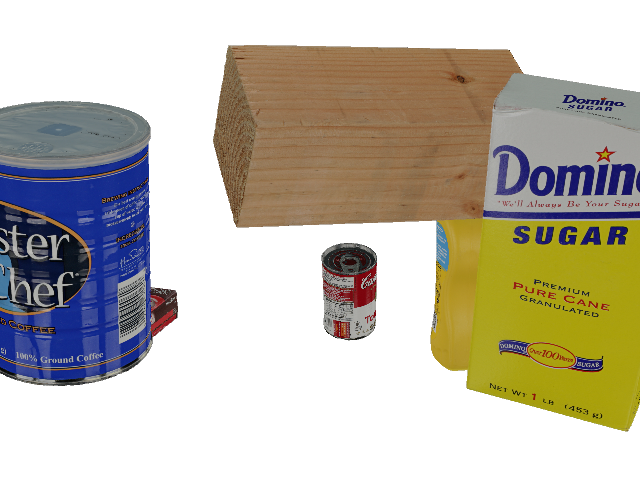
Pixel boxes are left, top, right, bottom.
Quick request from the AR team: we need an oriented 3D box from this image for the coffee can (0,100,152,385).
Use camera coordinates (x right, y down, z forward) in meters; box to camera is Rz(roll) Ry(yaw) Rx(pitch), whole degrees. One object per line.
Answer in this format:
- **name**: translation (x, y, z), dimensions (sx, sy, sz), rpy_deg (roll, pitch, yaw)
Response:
- **coffee can**: translation (-0.151, -0.001, 0.630), dimensions (0.103, 0.140, 0.103), rpy_deg (3, 24, -1)

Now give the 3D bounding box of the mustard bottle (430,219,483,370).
- **mustard bottle**: translation (0.130, 0.014, 0.966), dimensions (0.058, 0.192, 0.096), rpy_deg (0, 17, 4)

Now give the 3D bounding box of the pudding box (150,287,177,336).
- **pudding box**: translation (-0.225, 0.079, 1.166), dimensions (0.114, 0.039, 0.090), rpy_deg (4, 18, 19)

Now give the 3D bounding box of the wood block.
- **wood block**: translation (0.039, -0.073, 0.735), dimensions (0.205, 0.091, 0.090), rpy_deg (-2, -43, -17)

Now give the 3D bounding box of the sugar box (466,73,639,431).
- **sugar box**: translation (0.129, 0.009, 0.546), dimensions (0.093, 0.176, 0.048), rpy_deg (12, 36, 20)

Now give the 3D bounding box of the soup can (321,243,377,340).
- **soup can**: translation (0.035, 0.064, 1.316), dimensions (0.068, 0.102, 0.068), rpy_deg (-1, 31, 0)
